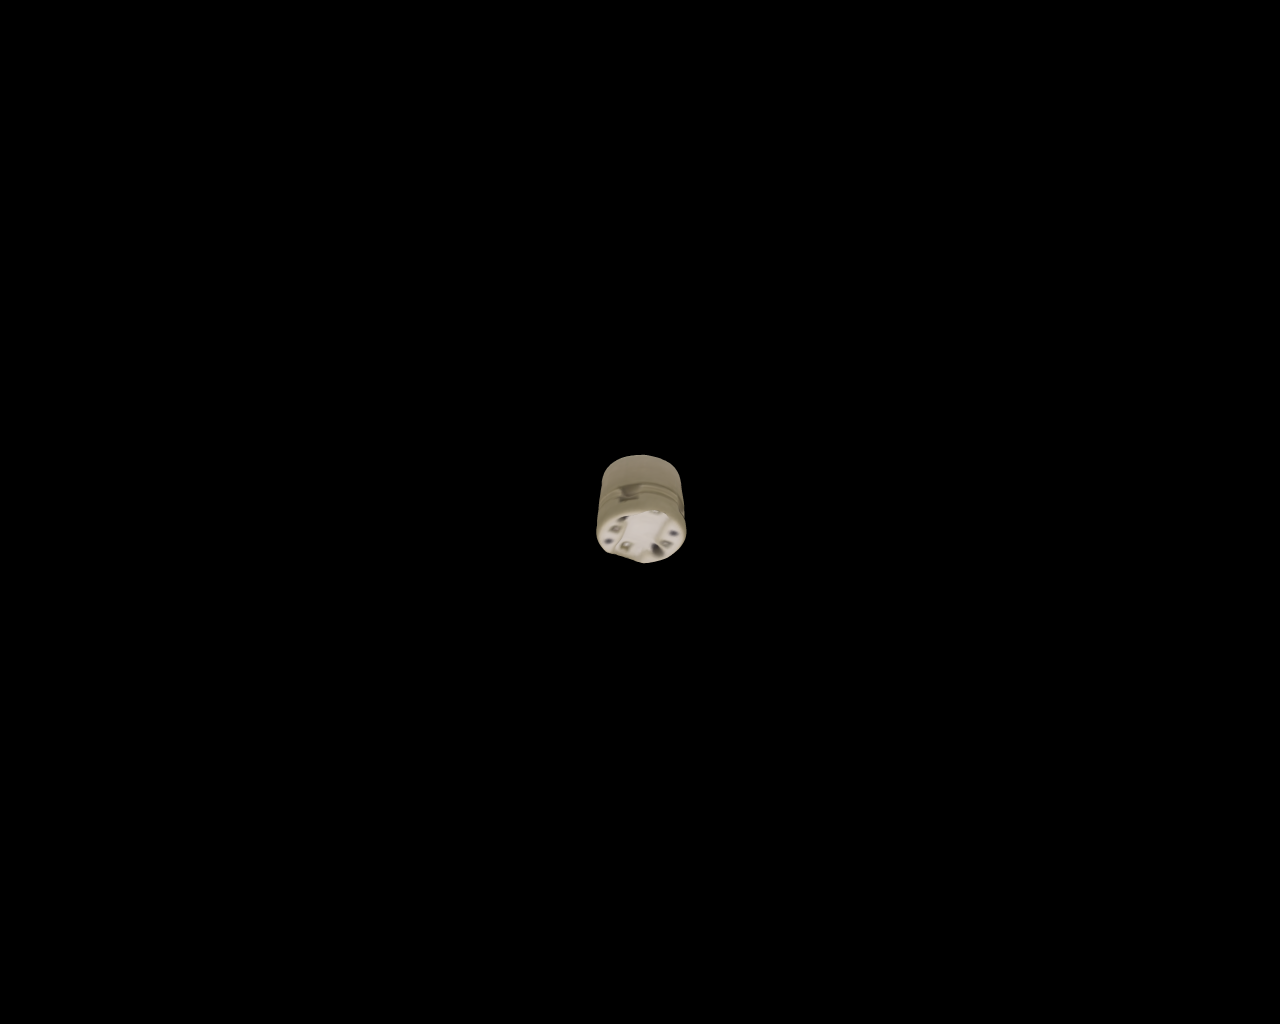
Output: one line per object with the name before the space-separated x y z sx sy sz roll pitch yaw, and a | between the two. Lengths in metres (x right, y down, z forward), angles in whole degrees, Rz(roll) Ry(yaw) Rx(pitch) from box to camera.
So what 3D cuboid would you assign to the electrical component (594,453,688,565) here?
electrical component | 0.001 -0.003 0.650 0.055 0.047 0.055 0 -39 0
